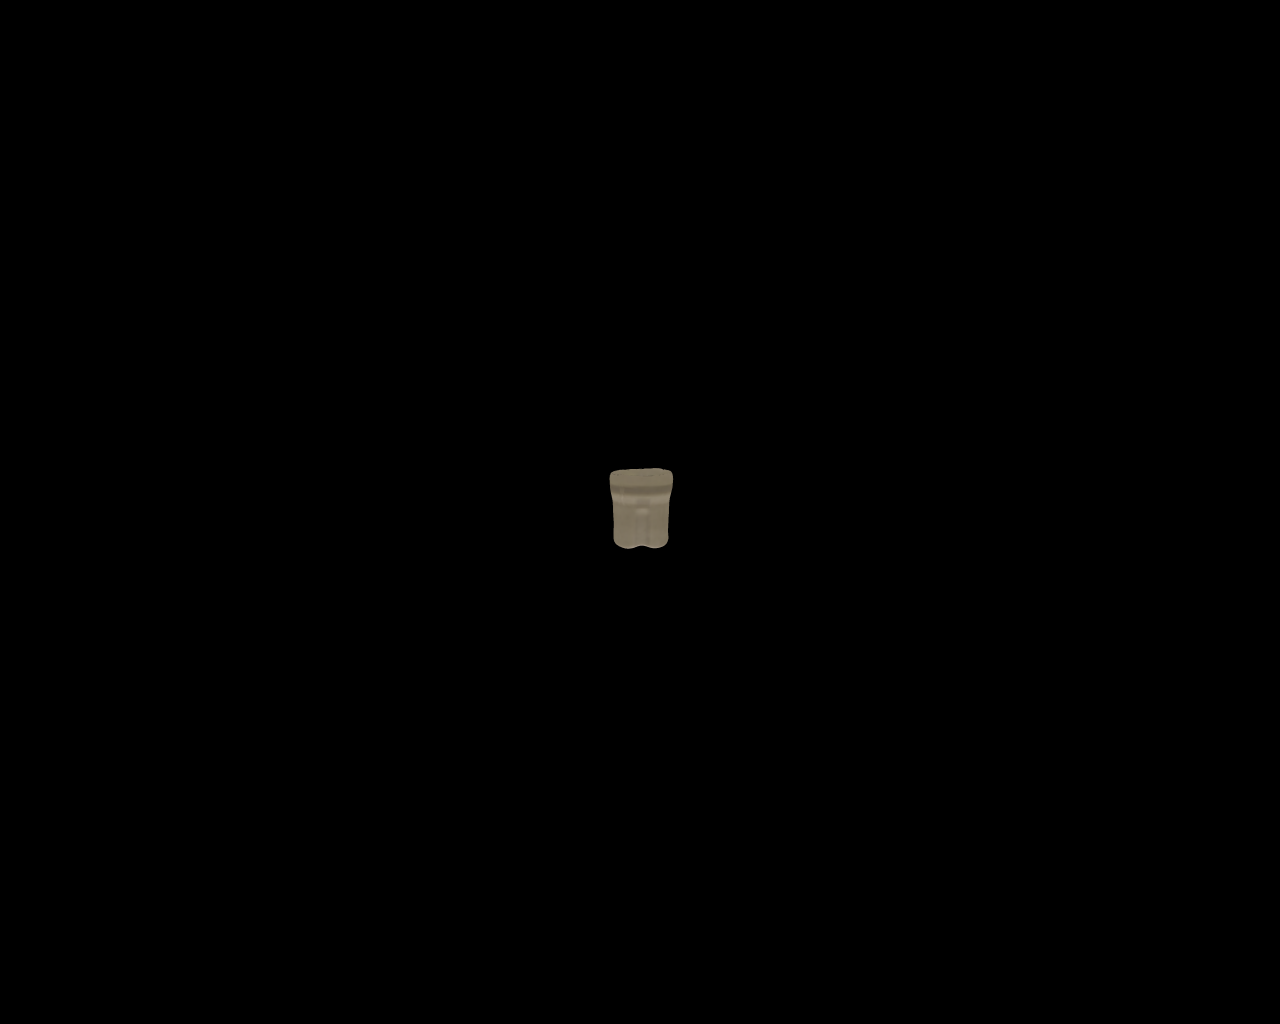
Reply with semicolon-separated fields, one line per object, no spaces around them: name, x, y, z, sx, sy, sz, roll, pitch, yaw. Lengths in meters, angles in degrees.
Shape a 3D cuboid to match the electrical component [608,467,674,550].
electrical component;0.001;-0.003;0.650;0.040;0.046;0.040;0;8;0
